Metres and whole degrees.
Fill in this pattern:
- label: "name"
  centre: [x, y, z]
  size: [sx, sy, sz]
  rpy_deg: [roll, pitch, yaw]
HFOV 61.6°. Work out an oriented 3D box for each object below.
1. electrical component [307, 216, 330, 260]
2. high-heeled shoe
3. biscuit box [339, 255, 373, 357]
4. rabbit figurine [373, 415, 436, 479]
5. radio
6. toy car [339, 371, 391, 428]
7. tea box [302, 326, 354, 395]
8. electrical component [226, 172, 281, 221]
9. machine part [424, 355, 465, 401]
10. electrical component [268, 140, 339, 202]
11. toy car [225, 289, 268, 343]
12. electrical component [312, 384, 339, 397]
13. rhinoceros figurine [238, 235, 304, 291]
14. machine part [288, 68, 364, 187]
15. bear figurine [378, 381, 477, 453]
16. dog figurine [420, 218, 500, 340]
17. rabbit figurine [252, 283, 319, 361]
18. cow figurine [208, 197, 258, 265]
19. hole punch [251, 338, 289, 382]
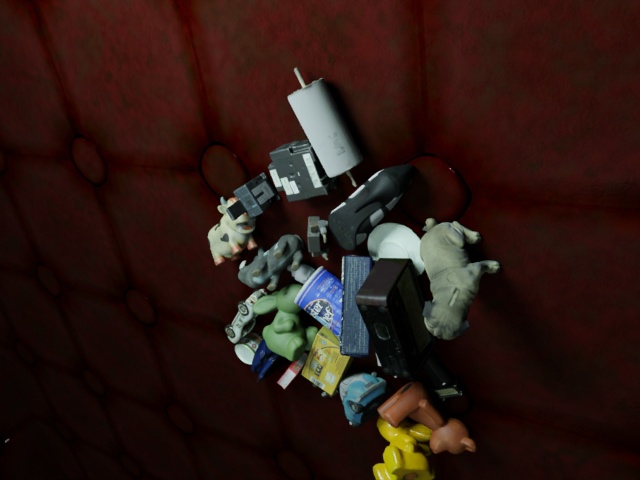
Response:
- label: "electrical component"
  centre: [-0.002, -0.005, 1.137]
  size: [0.045, 0.078, 0.102]
  rpy_deg: [0, 129, 4]
- label: "high-heeled shoe"
  centre: [0.100, -0.064, 1.055]
  size: [0.086, 0.145, 0.248]
  rpy_deg: [50, 163, 7]
- label: "biscuit box"
  centre: [0.073, 0.136, 1.100]
  size: [0.063, 0.059, 0.202]
  rpy_deg: [3, 80, 4]
- label: "rabbit figurine"
  centre: [0.197, 0.478, 1.265]
  size: [0.162, 0.173, 0.121]
  rpy_deg: [-5, 126, -13]
- label: "radio"
  centre: [0.156, 0.159, 1.075]
  size: [0.073, 0.131, 0.229]
  rpy_deg: [0, 124, 37]
- label: "toy car"
  centre: [0.097, 0.372, 1.300]
  size: [0.103, 0.109, 0.161]
  rpy_deg: [48, 151, 32]
- label: "tea box"
  centre: [0.027, 0.284, 1.303]
  size: [0.098, 0.068, 0.169]
  rpy_deg: [32, 130, 14]
- label: "electrical component"
  centre: [-0.148, -0.088, 1.156]
  size: [0.048, 0.119, 0.074]
  rpy_deg: [-23, 100, 42]
- label: "machine part"
  centre: [0.253, 0.292, 1.173]
  size: [0.139, 0.039, 0.084]
  rpy_deg: [50, 142, -5]
- label: "electrical component"
  centre: [-0.040, -0.141, 1.088]
  size: [0.134, 0.058, 0.114]
  rpy_deg: [-5, 113, 37]
- label: "toy car"
  centre: [-0.189, 0.197, 1.396]
  size: [0.056, 0.073, 0.201]
  rpy_deg: [43, 134, 10]
- label: "electrical component"
  centre: [0.021, 0.374, 1.396]
  size: [0.063, 0.021, 0.094]
  rpy_deg: [46, 134, 3]
- label: "rhinoceros figurine"
  centre: [-0.118, 0.052, 1.234]
  size: [0.073, 0.112, 0.190]
  rpy_deg: [35, 125, -29]
- label: "machine part"
  centre: [0.012, -0.206, 0.997]
  size: [0.079, 0.079, 0.243]
  rpy_deg: [-17, 106, 41]
- label: "bear figurine"
  centre: [0.243, 0.418, 1.203]
  size: [0.196, 0.132, 0.120]
  rpy_deg: [50, 171, 3]
- label: "dog figurine"
  centre: [0.215, 0.064, 0.949]
  size: [0.172, 0.190, 0.121]
  rpy_deg: [42, 133, 7]
- label: "rabbit figurine"
  centre: [-0.075, 0.177, 1.300]
  size: [0.159, 0.121, 0.170]
  rpy_deg: [21, 110, 32]
- label: "cow figurine"
  centre: [-0.202, -0.028, 1.252]
  size: [0.195, 0.085, 0.127]
  rpy_deg: [-33, 81, 53]
- label: "hole punch"
  centre: [-0.129, 0.288, 1.390]
  size: [0.092, 0.116, 0.142]
  rpy_deg: [48, 134, 11]
